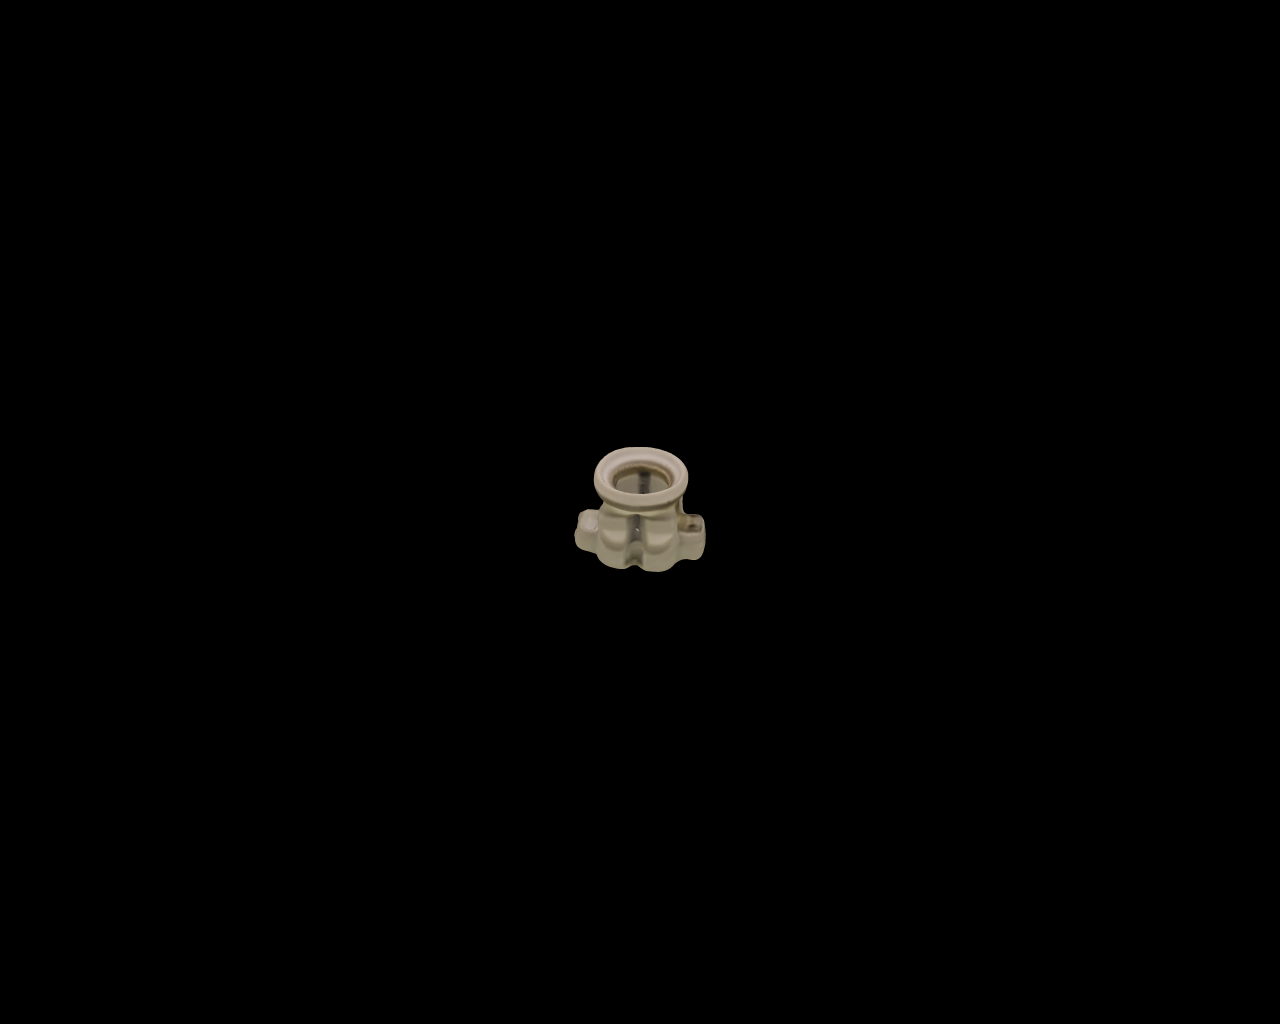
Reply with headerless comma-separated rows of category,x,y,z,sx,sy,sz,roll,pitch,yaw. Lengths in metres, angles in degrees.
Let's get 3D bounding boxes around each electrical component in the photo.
electrical component,0.001,-0.003,0.650,0.078,0.056,0.058,5,36,7
